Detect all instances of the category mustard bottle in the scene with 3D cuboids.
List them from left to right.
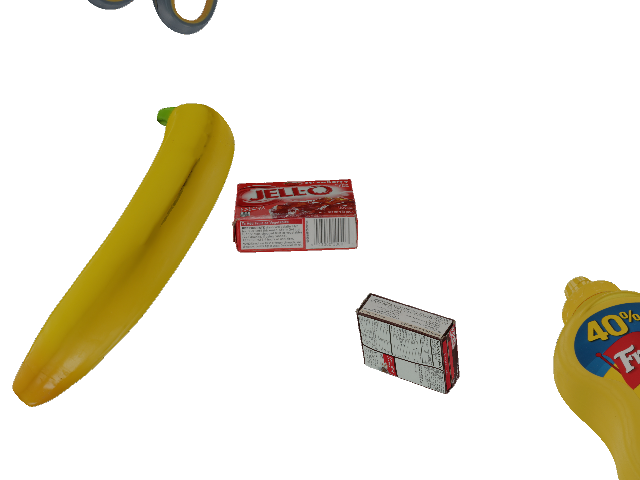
[{"bbox_3d":[0.189,0.082,0.614,0.096,0.058,0.192,-12,35,-9],"label":"mustard bottle"}]

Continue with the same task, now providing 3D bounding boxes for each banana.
[{"bbox_3d":[-0.083,-0.006,0.515,0.037,0.197,0.070,39,-43,-19],"label":"banana"}]

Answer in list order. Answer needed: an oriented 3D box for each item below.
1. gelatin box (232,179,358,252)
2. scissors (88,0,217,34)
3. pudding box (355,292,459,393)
[{"bbox_3d":[-0.019,-0.020,0.785,0.089,0.030,0.073,-2,23,-1],"label":"gelatin box"},{"bbox_3d":[-0.117,-0.222,0.669,0.096,0.202,0.016,-10,-10,-23],"label":"scissors"},{"bbox_3d":[0.099,0.116,1.207,0.114,0.090,0.039,15,44,28],"label":"pudding box"}]
